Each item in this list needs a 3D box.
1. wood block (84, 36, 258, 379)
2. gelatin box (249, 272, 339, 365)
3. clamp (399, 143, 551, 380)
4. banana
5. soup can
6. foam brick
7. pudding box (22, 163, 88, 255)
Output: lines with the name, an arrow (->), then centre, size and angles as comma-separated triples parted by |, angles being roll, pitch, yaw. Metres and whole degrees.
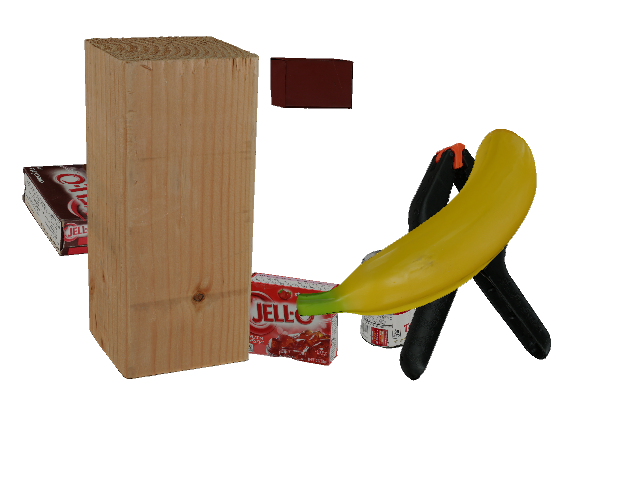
wood block -> -0.100, -0.025, 0.706 | 0.090, 0.206, 0.090 | -6, 21, -26
gelatin box -> -0.028, 0.073, 0.998 | 0.089, 0.073, 0.030 | 7, 17, 18
clamp -> 0.097, 0.019, 0.776 | 0.120, 0.171, 0.039 | -15, -3, -27
banana -> 0.072, -0.013, 0.564 | 0.070, 0.037, 0.197 | 20, 41, 34
soup can -> 0.082, 0.072, 1.297 | 0.068, 0.102, 0.068 | 0, 30, 0
foam brick -> -0.010, -0.167, 1.135 | 0.078, 0.051, 0.053 | -2, 12, -19
pudding box -> -0.198, -0.029, 0.921 | 0.089, 0.039, 0.114 | -5, 27, -32
